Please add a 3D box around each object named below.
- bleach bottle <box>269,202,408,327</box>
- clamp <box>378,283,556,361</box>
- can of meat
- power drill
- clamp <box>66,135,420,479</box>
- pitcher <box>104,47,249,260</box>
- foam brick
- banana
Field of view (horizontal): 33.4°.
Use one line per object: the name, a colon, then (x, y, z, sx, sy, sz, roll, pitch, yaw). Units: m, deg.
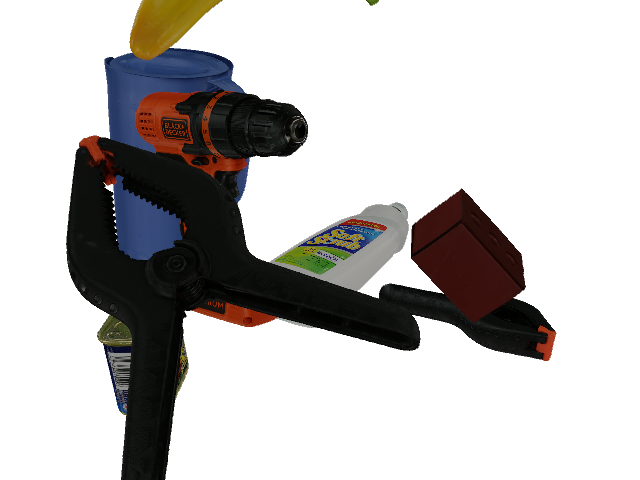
bleach bottle: (0.027, 0.015, 1.316, 0.103, 0.068, 0.250, 17, 35, 29)
clamp: (0.156, 0.064, 1.031, 0.172, 0.039, 0.120, 24, 36, 29)
can of meat: (-0.161, 0.104, 0.995, 0.057, 0.084, 0.102, -2, 25, 10)
power drill: (-0.071, -0.029, 0.862, 0.057, 0.188, 0.185, -20, 22, -40)
clamp: (-0.060, 0.019, 0.552, 0.164, 0.210, 0.036, -25, -29, -11)
pitcher: (-0.155, -0.077, 1.141, 0.145, 0.243, 0.149, -1, 23, -11)
foam brick: (0.112, 0.012, 0.812, 0.051, 0.078, 0.053, -37, 20, 23)
banana: (-0.044, -0.169, 0.684, 0.197, 0.069, 0.037, -22, -10, -32)
